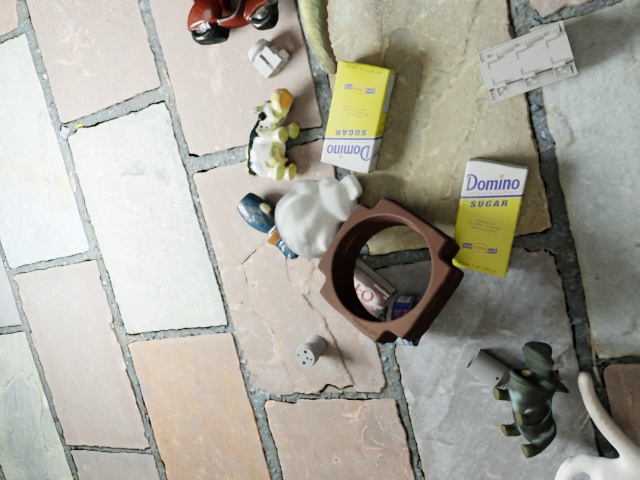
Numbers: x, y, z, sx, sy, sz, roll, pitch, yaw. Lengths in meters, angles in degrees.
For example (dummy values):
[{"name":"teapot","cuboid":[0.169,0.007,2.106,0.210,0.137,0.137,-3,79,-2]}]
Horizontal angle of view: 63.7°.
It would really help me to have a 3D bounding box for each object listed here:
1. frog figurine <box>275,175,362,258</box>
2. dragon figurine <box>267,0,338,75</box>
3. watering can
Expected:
[{"name":"frog figurine","cuboid":[0.003,-0.045,0.904,0.157,0.139,0.123,-27,-19,38]},{"name":"dragon figurine","cuboid":[-0.009,-0.494,0.822,0.240,0.411,0.123,-36,-3,19]},{"name":"watering can","cuboid":[0.482,0.379,0.786,0.224,0.344,0.105,5,14,22]}]
